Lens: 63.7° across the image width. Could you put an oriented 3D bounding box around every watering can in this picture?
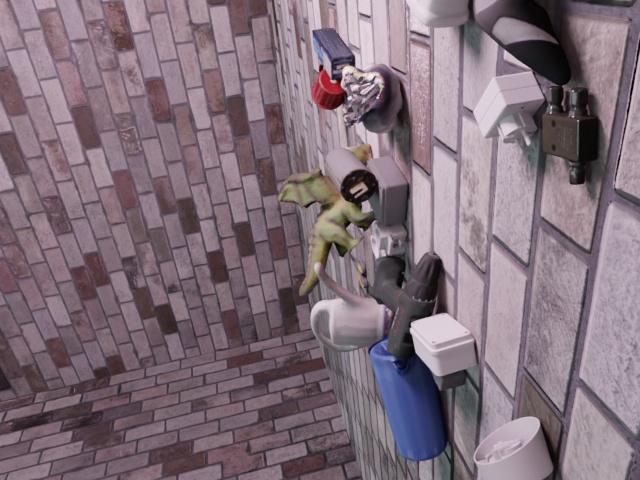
[{"bbox_3d":[0.085,0.184,1.307,0.106,0.224,0.339,-84,-6,-45],"label":"watering can"}]

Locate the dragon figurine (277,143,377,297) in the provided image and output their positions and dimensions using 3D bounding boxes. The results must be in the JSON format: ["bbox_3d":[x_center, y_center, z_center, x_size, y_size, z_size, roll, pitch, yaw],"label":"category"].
[{"bbox_3d":[0.004,-0.064,1.274,0.242,0.407,0.123,41,-168,-5],"label":"dragon figurine"}]

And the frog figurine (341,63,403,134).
[{"bbox_3d":[0.112,-0.271,1.000,0.160,0.121,0.138,-5,-109,-62],"label":"frog figurine"}]
